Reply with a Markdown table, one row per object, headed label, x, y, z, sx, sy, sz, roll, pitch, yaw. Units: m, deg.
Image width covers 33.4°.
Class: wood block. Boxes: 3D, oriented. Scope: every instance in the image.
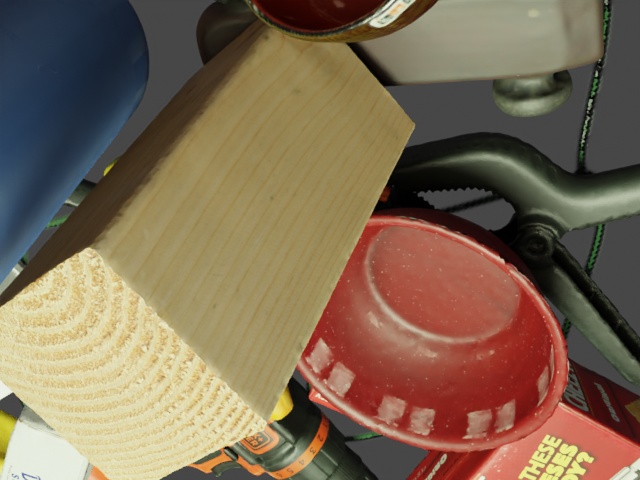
| label | x | y | z | sx | sy | sz | roll | pitch | yaw |
| --- | --- | --- | --- | --- | --- | --- | --- | --- | --- |
| wood block | -0.044 | -0.009 | 0.456 | 0.090 | 0.205 | 0.090 | -31 | 110 | 37 |

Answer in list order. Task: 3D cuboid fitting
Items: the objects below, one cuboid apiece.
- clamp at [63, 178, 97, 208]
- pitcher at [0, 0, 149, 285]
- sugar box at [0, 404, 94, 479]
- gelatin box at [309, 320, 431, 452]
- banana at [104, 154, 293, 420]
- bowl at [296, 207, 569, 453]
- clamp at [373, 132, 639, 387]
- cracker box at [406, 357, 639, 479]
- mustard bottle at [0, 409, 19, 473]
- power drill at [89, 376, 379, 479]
| label | x | y | z | sx | sy | sz | roll | pitch | yaw |
| --- | --- | --- | --- | --- | --- | --- | --- | --- | --- |
| clamp | -0.197 | -0.040 | 0.608 | 0.171 | 0.120 | 0.039 | 59 | 159 | -12 |
| pitcher | -0.177 | -0.055 | 0.483 | 0.145 | 0.242 | 0.149 | 7 | 123 | 12 |
| sugar box | -0.131 | 0.078 | 0.601 | 0.048 | 0.176 | 0.093 | 21 | 123 | -3 |
| gelatin box | 0.049 | 0.084 | 0.659 | 0.089 | 0.030 | 0.073 | 25 | 123 | -6 |
| banana | -0.072 | 0.022 | 0.595 | 0.037 | 0.070 | 0.197 | -30 | 124 | -3 |
| bowl | 0.058 | 0.038 | 0.574 | 0.162 | 0.055 | 0.162 | 14 | 132 | 16 |
| clamp | 0.122 | 0.003 | 0.589 | 0.210 | 0.036 | 0.165 | 11 | 124 | 7 |
| cracker box | 0.168 | 0.178 | 0.653 | 0.213 | 0.072 | 0.164 | 29 | 114 | -14 |
| mustard bottle | -0.265 | 0.202 | 0.775 | 0.096 | 0.058 | 0.192 | 22 | 123 | -3 |
| power drill | -0.075 | 0.153 | 0.712 | 0.188 | 0.057 | 0.184 | -34 | 111 | 25 |
